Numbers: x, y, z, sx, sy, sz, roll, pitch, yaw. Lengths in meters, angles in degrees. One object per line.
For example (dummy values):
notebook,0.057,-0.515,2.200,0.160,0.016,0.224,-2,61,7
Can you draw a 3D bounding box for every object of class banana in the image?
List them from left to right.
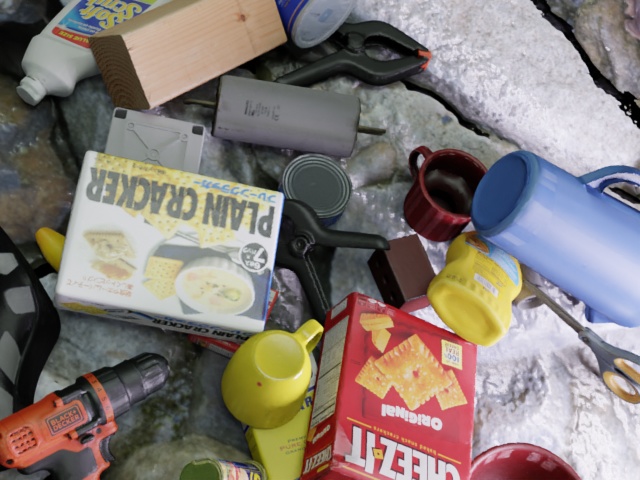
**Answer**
banana,-0.217,0.040,1.155,0.197,0.037,0.069,15,49,-9

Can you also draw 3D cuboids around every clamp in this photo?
clamp,-0.008,0.001,1.207,0.120,0.039,0.171,-45,82,1
clamp,0.036,-0.236,1.361,0.210,0.036,0.164,13,63,-4

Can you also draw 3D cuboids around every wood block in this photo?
wood block,-0.152,-0.235,1.252,0.205,0.090,0.091,-32,115,-30

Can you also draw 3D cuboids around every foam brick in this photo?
foam brick,0.097,0.041,1.231,0.051,0.053,0.078,-14,69,-21

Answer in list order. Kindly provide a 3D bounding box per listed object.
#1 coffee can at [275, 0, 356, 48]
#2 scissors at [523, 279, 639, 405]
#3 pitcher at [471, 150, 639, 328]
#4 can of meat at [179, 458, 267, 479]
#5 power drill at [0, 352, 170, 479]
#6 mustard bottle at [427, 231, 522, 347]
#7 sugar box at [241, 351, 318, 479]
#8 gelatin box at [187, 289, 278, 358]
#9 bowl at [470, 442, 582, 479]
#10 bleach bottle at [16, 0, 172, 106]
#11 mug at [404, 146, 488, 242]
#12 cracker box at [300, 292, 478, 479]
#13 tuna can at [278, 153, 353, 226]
coffee can,-0.037,-0.321,1.314,0.102,0.103,0.140,-34,71,-27
scissors,0.313,0.126,1.243,0.202,0.096,0.016,35,61,20
pitcher,0.300,-0.012,1.219,0.242,0.145,0.149,28,70,-25
can of meat,-0.093,0.264,1.038,0.058,0.083,0.102,-17,68,22
power drill,-0.200,0.219,1.023,0.184,0.057,0.187,-25,95,-25
mustard bottle,0.185,0.040,1.225,0.096,0.058,0.191,39,32,-2
sugar box,-0.026,0.208,1.118,0.093,0.048,0.176,-13,70,-20
gelatin box,-0.095,0.082,1.171,0.073,0.030,0.089,23,60,-2
bowl,0.209,0.300,1.132,0.162,0.055,0.162,6,63,-13
bleach bottle,-0.260,-0.247,1.271,0.102,0.068,0.250,36,63,3
mug,0.143,-0.059,1.277,0.093,0.082,0.117,-29,75,-26
cracker box,0.078,0.179,1.114,0.164,0.072,0.213,24,50,-18
tuna can,-0.006,-0.057,1.262,0.086,0.034,0.086,6,63,-12
